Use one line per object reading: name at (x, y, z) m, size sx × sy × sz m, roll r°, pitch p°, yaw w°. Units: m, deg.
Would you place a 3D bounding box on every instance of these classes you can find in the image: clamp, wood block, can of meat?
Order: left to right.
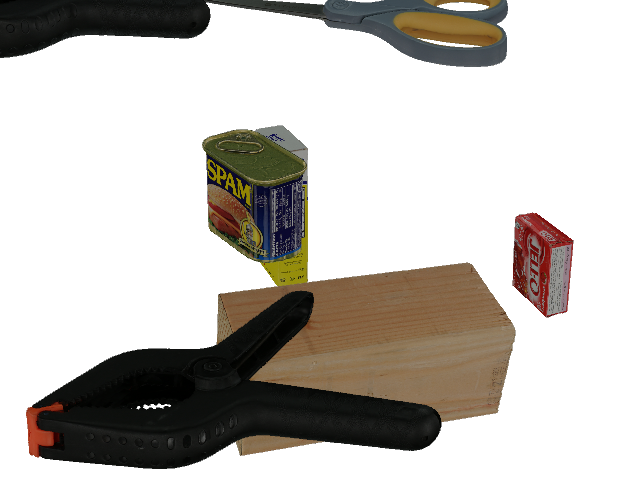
clamp at (-0.164, -0.143, 0.631) m, size 0.171 × 0.039 × 0.120 m, roll -11°, pitch 31°, yaw -29°
clamp at (-0.059, 0.080, 0.600) m, size 0.209 × 0.036 × 0.165 m, roll -6°, pitch 25°, yaw -19°
can of meat at (-0.058, -0.038, 0.928) m, size 0.057 × 0.084 × 0.102 m, roll -20°, pitch 37°, yaw -32°
wood block at (0.031, 0.087, 0.815) m, size 0.205 × 0.090 × 0.091 m, roll -6°, pitch 36°, yaw -15°

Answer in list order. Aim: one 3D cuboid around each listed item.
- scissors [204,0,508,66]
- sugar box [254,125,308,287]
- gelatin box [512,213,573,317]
scissors at (0.029, -0.148, 0.670) m, size 0.202 × 0.016 × 0.096 m, roll 20°, pitch 43°, yaw 25°
sugar box at (-0.048, -0.042, 1.293) m, size 0.048 × 0.176 × 0.093 m, roll -11°, pitch 26°, yaw -18°
gelatin box at (0.234, 0.025, 1.132) m, size 0.030 × 0.089 × 0.073 m, roll -12°, pitch 29°, yaw -16°
